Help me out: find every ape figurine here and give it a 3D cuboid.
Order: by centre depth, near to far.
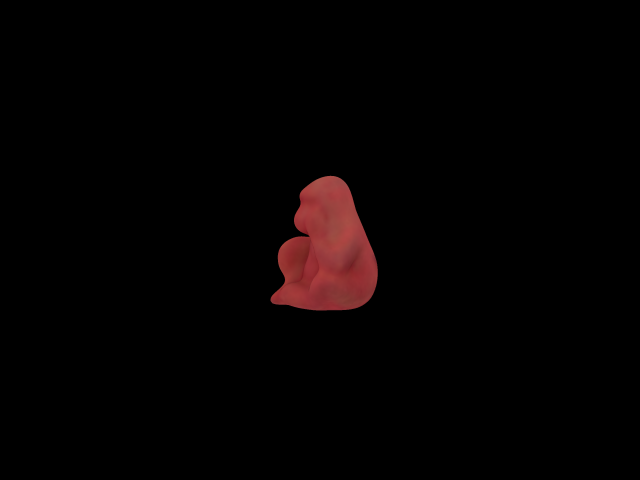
[{"bbox_3d":[0.004,0.001,0.400,0.076,0.092,0.077,-1,7,-9],"label":"ape figurine"}]
